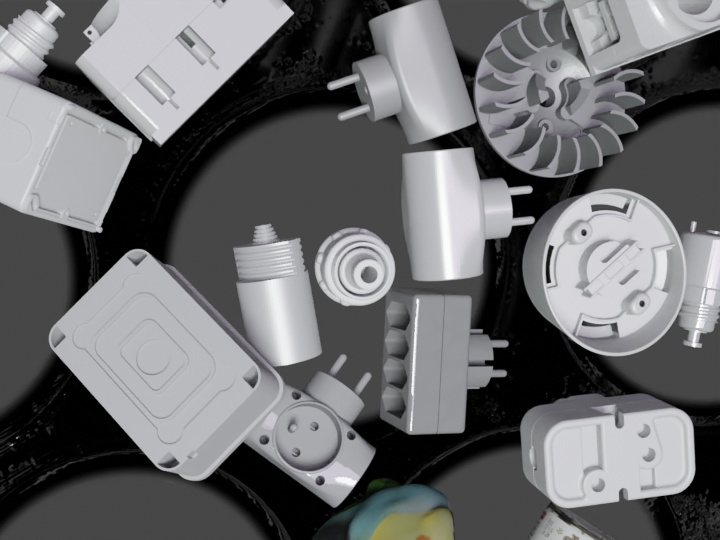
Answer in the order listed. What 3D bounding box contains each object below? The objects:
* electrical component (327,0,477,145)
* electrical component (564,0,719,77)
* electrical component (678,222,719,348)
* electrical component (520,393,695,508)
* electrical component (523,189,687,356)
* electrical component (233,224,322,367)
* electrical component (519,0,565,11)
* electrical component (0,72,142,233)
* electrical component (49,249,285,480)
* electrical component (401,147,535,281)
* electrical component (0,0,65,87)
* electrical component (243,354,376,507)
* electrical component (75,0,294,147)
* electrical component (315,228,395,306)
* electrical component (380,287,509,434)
[{"bbox_3d":[0.021,-0.112,0.639,0.079,0.044,0.077,-20,98,-8],"label":"electrical component"},{"bbox_3d":[0.207,-0.197,0.629,0.186,0.060,0.105,-22,94,-21],"label":"electrical component"},{"bbox_3d":[0.219,0.010,0.686,0.040,0.040,0.078,9,93,-10],"label":"electrical component"},{"bbox_3d":[0.152,0.110,0.674,0.095,0.059,0.053,-5,96,-9],"label":"electrical component"},{"bbox_3d":[0.150,-0.001,0.661,0.099,0.064,0.099,-1,95,-10],"label":"electrical component"},{"bbox_3d":[-0.051,0.013,0.638,0.043,0.043,0.081,-11,96,-9],"label":"electrical component"},{"bbox_3d":[0.126,-0.183,0.656,0.061,0.035,0.035,-22,98,-10],"label":"electrical component"},{"bbox_3d":[-0.171,-0.063,0.593,0.061,0.096,0.061,24,91,16],"label":"electrical component"},{"bbox_3d":[-0.106,0.054,0.604,0.078,0.057,0.113,-46,72,-3],"label":"electrical component"},{"bbox_3d":[0.068,-0.036,0.654,0.079,0.043,0.077,-6,96,-9],"label":"electrical component"},{"bbox_3d":[-0.196,-0.118,0.603,0.040,0.040,0.078,41,87,-11],"label":"electrical component"},{"bbox_3d":[-0.024,0.088,0.648,0.077,0.044,0.079,36,72,-1],"label":"electrical component"},{"bbox_3d":[-0.096,-0.118,0.564,0.089,0.150,0.061,-45,102,-3],"label":"electrical component"},{"bbox_3d":[0.000,0.000,0.636,0.048,0.062,0.048,-1,95,-10],"label":"electrical component"},{"bbox_3d":[0.057,0.054,0.660,0.076,0.047,0.083,1,94,-21],"label":"electrical component"}]
